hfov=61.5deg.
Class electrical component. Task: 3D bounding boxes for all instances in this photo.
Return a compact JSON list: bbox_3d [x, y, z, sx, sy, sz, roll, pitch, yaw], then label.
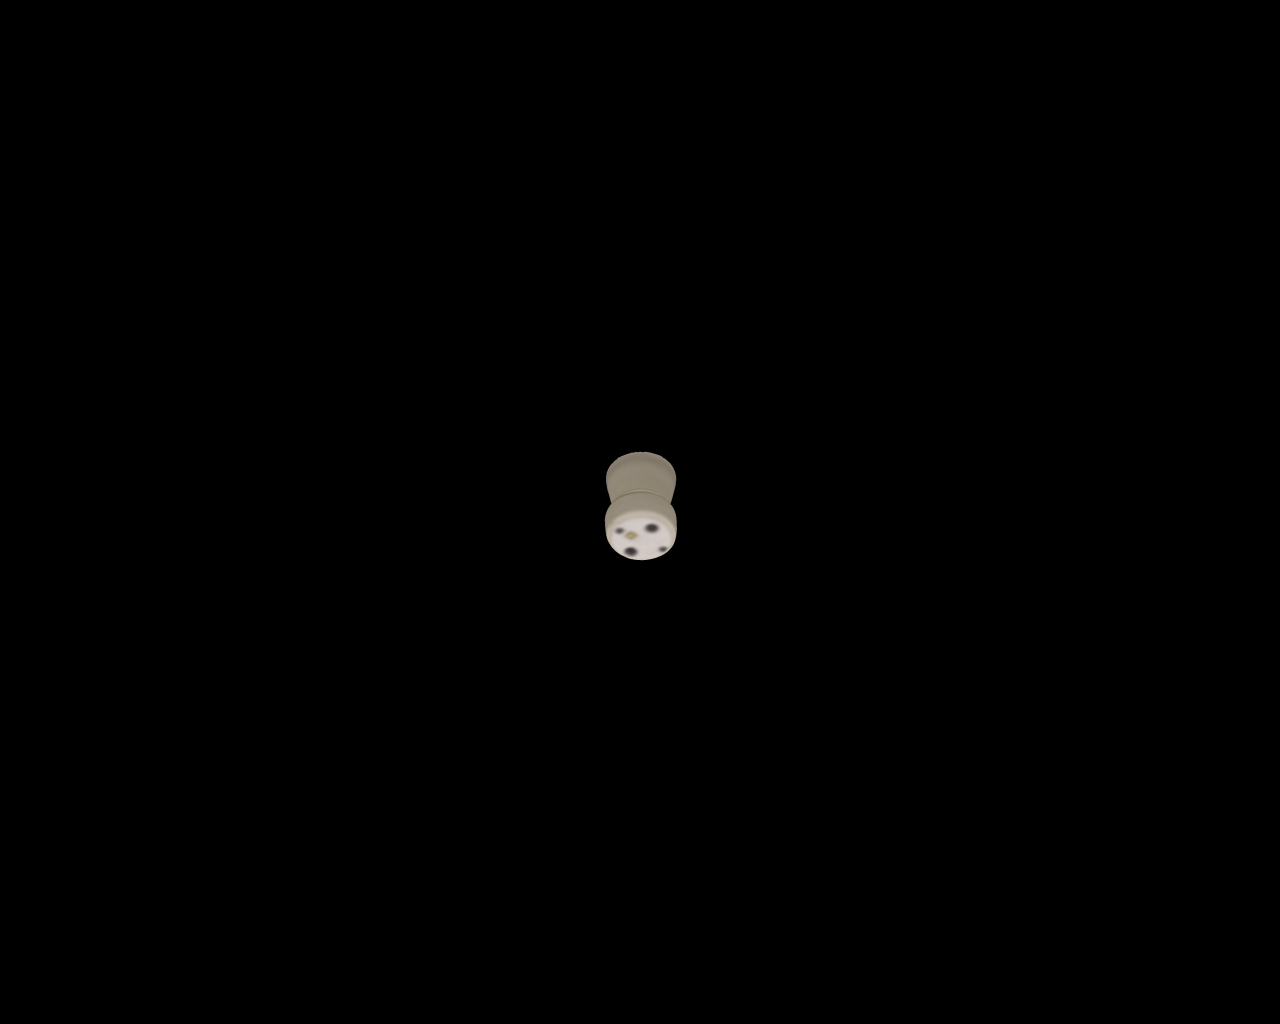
[{"bbox_3d":[0.001,-0.003,0.650,0.045,0.044,0.055,0,45,0],"label":"electrical component"}]
